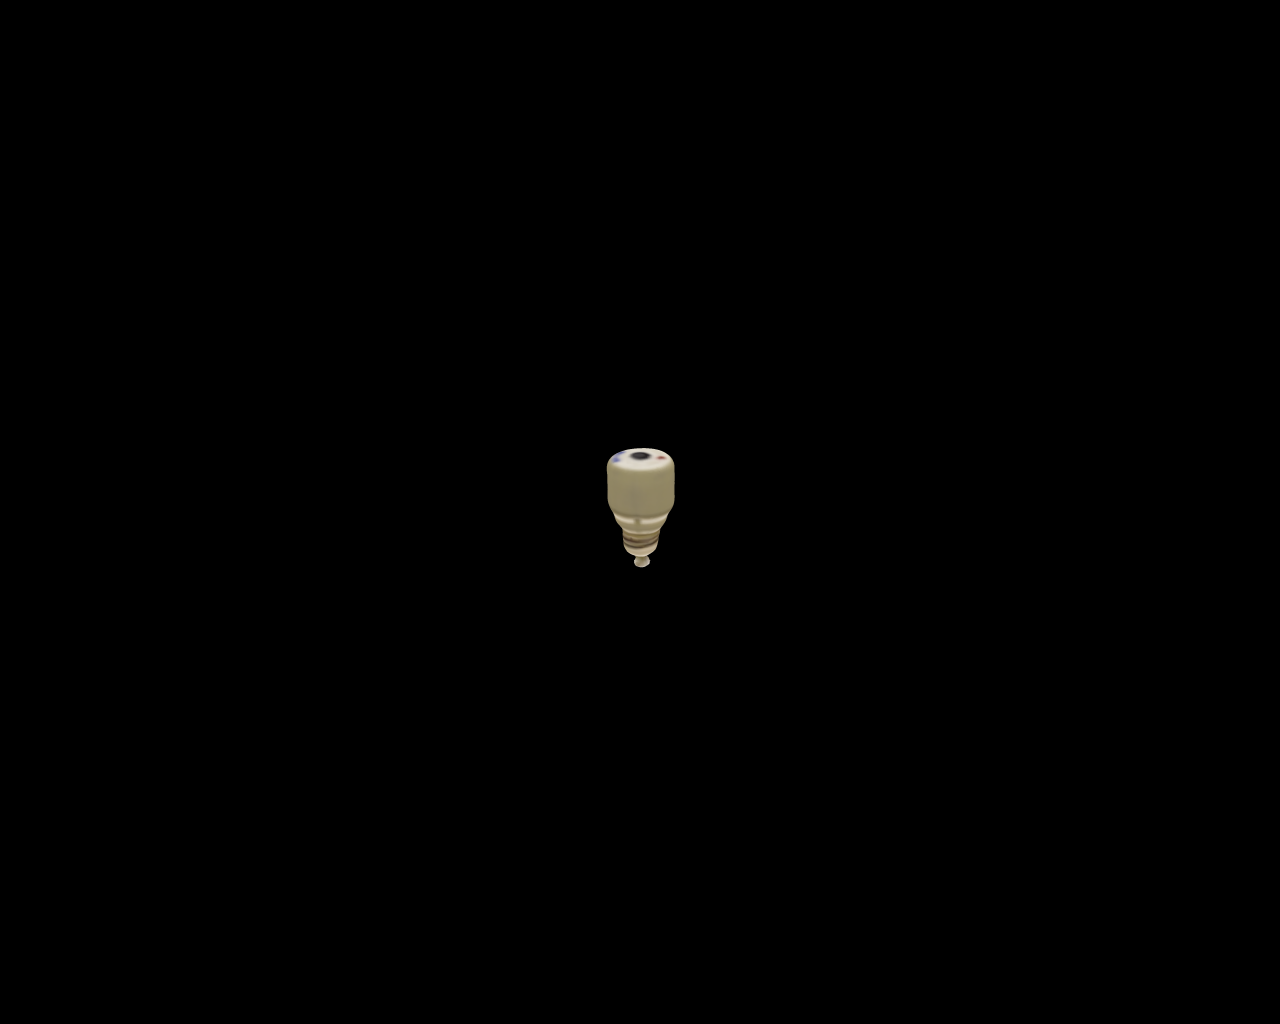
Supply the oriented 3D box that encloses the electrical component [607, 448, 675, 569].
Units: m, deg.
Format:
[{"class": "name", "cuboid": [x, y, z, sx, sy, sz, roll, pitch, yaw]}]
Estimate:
[{"class": "electrical component", "cuboid": [0.001, -0.003, 0.650, 0.040, 0.078, 0.040, 0, 25, 0]}]
